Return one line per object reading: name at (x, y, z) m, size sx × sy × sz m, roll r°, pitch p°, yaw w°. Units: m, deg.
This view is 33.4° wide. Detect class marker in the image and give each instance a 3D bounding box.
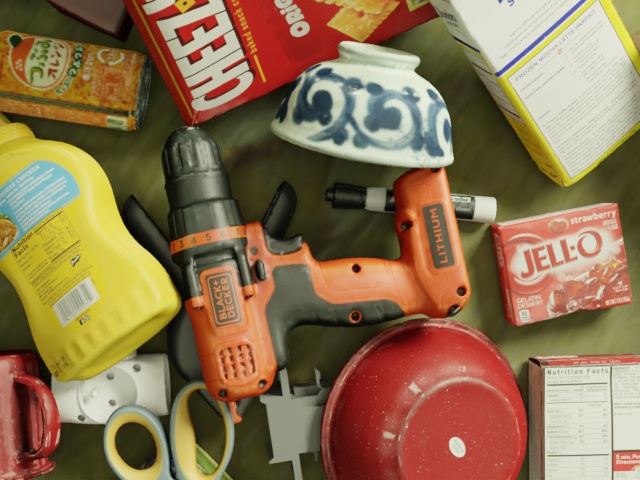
marker at (0.064, -0.026, 0.759) m, size 0.121 × 0.020 × 0.020 m, roll 5°, pitch 94°, yaw -4°

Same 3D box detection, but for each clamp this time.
clamp at (-0.080, 0.041, 0.747) m, size 0.120 × 0.039 × 0.171 m, roll 3°, pitch 90°, yaw -2°

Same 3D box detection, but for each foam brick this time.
foam brick at (-0.142, -0.180, 0.720) m, size 0.051 × 0.053 × 0.078 m, roll 24°, pitch 91°, yaw -5°

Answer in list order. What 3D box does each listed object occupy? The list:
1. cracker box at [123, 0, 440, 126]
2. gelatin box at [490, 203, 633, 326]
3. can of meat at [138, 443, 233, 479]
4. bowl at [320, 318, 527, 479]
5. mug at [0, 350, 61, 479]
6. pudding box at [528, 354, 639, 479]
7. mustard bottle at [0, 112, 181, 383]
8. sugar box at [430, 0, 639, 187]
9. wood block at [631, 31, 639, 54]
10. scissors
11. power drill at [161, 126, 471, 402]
cracker box at (-0.019, -0.178, 0.669) m, size 0.213 × 0.164 × 0.072 m, roll -25°, pitch 58°, yaw -2°
gelatin box at (0.172, 0.017, 0.762) m, size 0.089 × 0.030 × 0.073 m, roll -11°, pitch 94°, yaw -3°
can of meat at (-0.097, 0.198, 0.749) m, size 0.084 × 0.057 × 0.102 m, roll -45°, pitch 96°, yaw -1°
bowl at (0.084, 0.136, 0.733) m, size 0.162 × 0.055 × 0.162 m, roll -1°, pitch 93°, yaw -20°
mug at (-0.219, 0.118, 0.714) m, size 0.117 × 0.093 × 0.081 m, roll -5°, pitch 89°, yaw 36°
pudding box at (0.198, 0.139, 0.770) m, size 0.090 × 0.039 × 0.113 m, roll -1°, pitch 93°, yaw -3°
mustard bottle at (-0.177, -0.008, 0.712) m, size 0.096 × 0.058 × 0.192 m, roll -38°, pitch 75°, yaw 16°
sugar box at (0.151, -0.126, 0.707) m, size 0.093 × 0.048 × 0.176 m, roll -41°, pitch 122°, yaw -1°
wood block at (0.307, -0.073, 0.733) m, size 0.090 × 0.091 × 0.206 m, roll -31°, pitch 95°, yaw -1°
scissors at (-0.100, 0.193, 0.711) m, size 0.096 × 0.016 × 0.202 m, roll 3°, pitch 88°, yaw -2°
power drill at (-0.005, 0.001, 0.711) m, size 0.187 × 0.057 × 0.184 m, roll -12°, pitch 87°, yaw -5°
